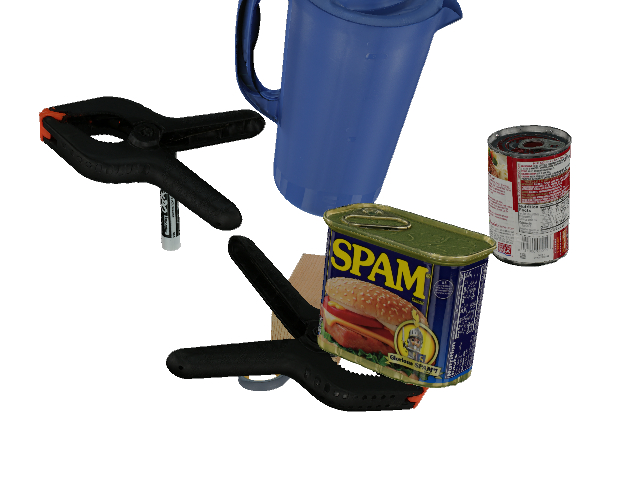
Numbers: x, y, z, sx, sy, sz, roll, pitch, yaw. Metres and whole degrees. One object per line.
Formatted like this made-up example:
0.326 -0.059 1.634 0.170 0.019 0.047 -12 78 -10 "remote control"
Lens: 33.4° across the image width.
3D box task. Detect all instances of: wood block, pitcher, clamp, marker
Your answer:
-0.003 0.097 1.477 0.091 0.090 0.206 6 20 8 "wood block"
0.013 -0.140 0.962 0.144 0.243 0.149 -31 60 -34 "pitcher"
-0.124 -0.076 0.816 0.171 0.039 0.120 21 42 1 "clamp"
-0.150 -0.047 1.061 0.020 0.121 0.020 2 29 -1 "marker"
-0.015 0.091 0.872 0.210 0.036 0.164 28 42 4 "clamp"

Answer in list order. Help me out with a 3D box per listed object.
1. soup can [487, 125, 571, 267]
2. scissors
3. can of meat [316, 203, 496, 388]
0.175 -0.037 0.894 0.068 0.102 0.068 -5 25 2 "soup can"
-0.014 0.141 1.213 0.201 0.016 0.096 1 24 -9 "scissors"
0.047 0.032 0.632 0.102 0.084 0.057 19 22 36 "can of meat"
